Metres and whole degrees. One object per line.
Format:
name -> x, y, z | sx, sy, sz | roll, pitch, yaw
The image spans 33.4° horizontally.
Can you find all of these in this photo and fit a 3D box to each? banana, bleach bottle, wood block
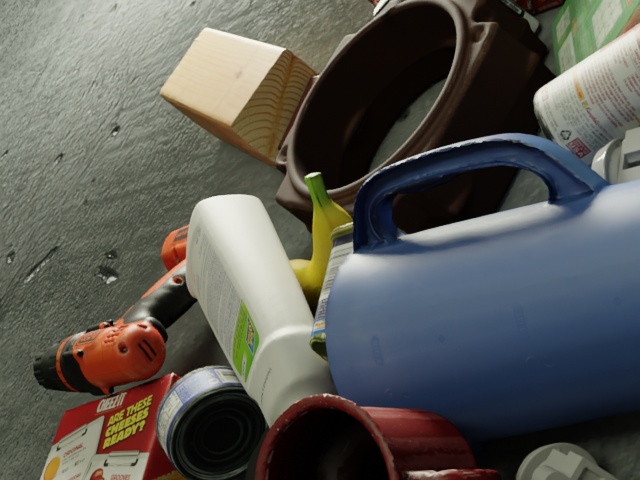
banana -> 0.001, 0.016, 0.801 | 0.198, 0.037, 0.069 | 114, 139, -66
bleach bottle -> -0.040, 0.068, 0.779 | 0.251, 0.068, 0.103 | -120, 30, -52
wood block -> -0.070, -0.140, 1.053 | 0.091, 0.090, 0.206 | -55, 30, -2

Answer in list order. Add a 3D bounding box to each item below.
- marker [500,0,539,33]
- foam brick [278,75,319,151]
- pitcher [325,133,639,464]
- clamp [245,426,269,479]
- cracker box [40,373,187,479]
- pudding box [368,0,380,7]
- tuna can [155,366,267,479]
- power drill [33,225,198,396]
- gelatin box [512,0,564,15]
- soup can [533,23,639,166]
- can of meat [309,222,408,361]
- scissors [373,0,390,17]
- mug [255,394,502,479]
marker -> 0.116, -0.194, 0.813 | 0.020, 0.121, 0.020 | -49, 19, 23
foam brick -> 0.009, -0.102, 0.941 | 0.051, 0.053, 0.078 | 0, 60, 54
pitcher -> 0.126, 0.028, 0.571 | 0.243, 0.149, 0.145 | -19, 47, 41
clamp -> -0.020, 0.181, 0.724 | 0.120, 0.039, 0.171 | -17, 47, 41
cracker box -> -0.168, 0.230, 0.852 | 0.164, 0.072, 0.213 | -23, 43, 41
pudding box -> 0.100, -0.267, 0.986 | 0.114, 0.039, 0.090 | -22, 43, 42
tuna can -> -0.077, 0.139, 0.798 | 0.086, 0.086, 0.034 | -53, 32, 3
power drill -> -0.158, 0.064, 0.953 | 0.185, 0.057, 0.187 | -13, 30, 48
gelatin box -> 0.137, -0.204, 0.840 | 0.089, 0.073, 0.030 | -11, 53, 50
soup can -> 0.193, -0.092, 0.661 | 0.102, 0.068, 0.068 | -33, 37, 33
can of meat -> 0.046, 0.048, 0.701 | 0.058, 0.102, 0.084 | -18, 49, 48
scissors -> 0.081, -0.254, 0.905 | 0.201, 0.016, 0.096 | -45, 37, -20
mug -> 0.036, 0.123, 0.529 | 0.117, 0.081, 0.093 | -18, 71, 40
